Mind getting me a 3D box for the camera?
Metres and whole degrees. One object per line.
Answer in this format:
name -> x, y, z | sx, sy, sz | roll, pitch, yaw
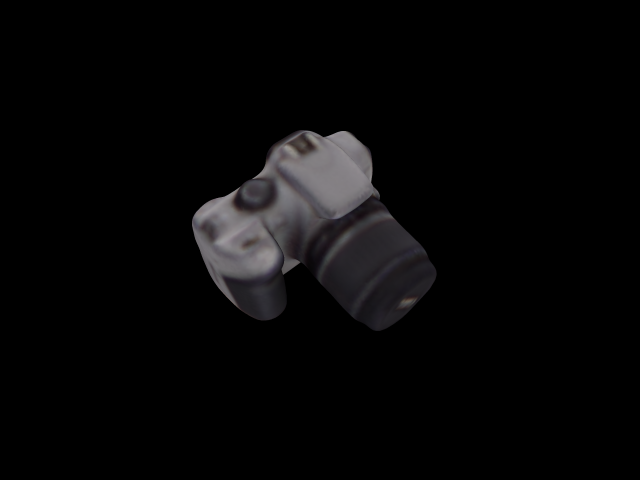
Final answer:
camera -> 0.004, 0.001, 0.400 | 0.143, 0.101, 0.136 | -36, 66, -18
